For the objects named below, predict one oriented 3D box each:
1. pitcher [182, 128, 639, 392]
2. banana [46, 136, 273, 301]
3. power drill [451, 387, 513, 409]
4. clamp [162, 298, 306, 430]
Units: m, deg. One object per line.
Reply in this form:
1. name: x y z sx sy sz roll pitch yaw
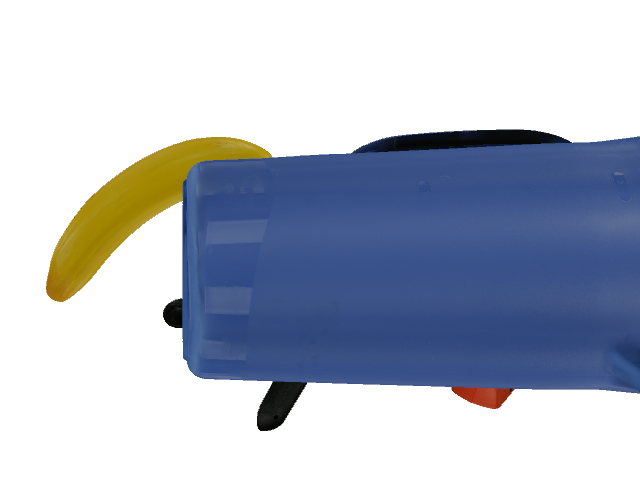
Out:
1. pitcher: 0.051 0.006 0.548 0.242 0.145 0.149 0 -1 -7
2. banana: -0.111 -0.023 0.731 0.198 0.069 0.037 -23 7 6
3. power drill: 0.177 0.064 1.016 0.057 0.188 0.184 23 30 22
4. clamp: -0.006 0.076 0.888 0.209 0.036 0.165 -16 40 -22
